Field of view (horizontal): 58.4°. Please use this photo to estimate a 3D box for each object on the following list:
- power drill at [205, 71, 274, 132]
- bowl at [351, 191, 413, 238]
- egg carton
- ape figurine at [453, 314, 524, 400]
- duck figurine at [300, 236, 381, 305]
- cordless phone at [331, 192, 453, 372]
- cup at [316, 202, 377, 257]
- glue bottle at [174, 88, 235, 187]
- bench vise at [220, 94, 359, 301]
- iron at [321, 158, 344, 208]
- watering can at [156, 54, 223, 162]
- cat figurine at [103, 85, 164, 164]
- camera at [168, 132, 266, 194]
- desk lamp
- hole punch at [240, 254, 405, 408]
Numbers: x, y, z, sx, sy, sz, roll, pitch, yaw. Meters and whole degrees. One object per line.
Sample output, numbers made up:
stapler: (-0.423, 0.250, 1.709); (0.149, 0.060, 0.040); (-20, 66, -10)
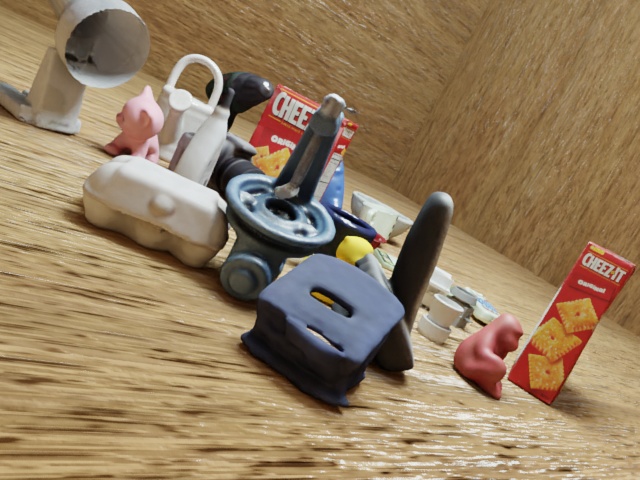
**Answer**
power drill: (-0.179, -0.227, 1.097); (0.076, 0.208, 0.228); (20, 13, -36)
bowl: (0.139, -0.051, 1.409); (0.167, 0.074, 0.167); (27, 11, -5)
egg carton: (-0.165, -0.032, 0.595); (0.150, 0.069, 0.107); (25, 11, -15)
ape figurine: (0.211, 0.132, 0.691); (0.076, 0.092, 0.078); (35, 13, 33)
duck figurine: (0.029, 0.034, 0.716); (0.105, 0.086, 0.077); (23, 12, -23)
cordless phone: (0.089, 0.032, 0.610); (0.094, 0.185, 0.147); (26, 11, -9)
cup: (0.007, 0.003, 0.786); (0.118, 0.095, 0.091); (25, 11, -13)
glue bottle: (-0.156, -0.127, 0.782); (0.037, 0.173, 0.078); (27, 11, -1)
bench vise: (-0.040, -0.058, 0.622); (0.122, 0.219, 0.207); (24, 12, -20)
iron: (0.012, -0.137, 1.321); (0.119, 0.141, 0.258); (26, 11, -7)
watering can: (-0.240, -0.237, 1.028); (0.101, 0.194, 0.172); (21, 13, -31)
cat figurine: (-0.271, -0.176, 0.878); (0.067, 0.117, 0.128); (27, 11, -5)
camera: (-0.151, -0.119, 0.952); (0.136, 0.101, 0.144); (36, 14, 37)
desk lamp: (-0.358, -0.263, 0.811); (0.202, 0.213, 0.118); (34, 12, 28)
hole punch: (0.006, 0.070, 0.483); (0.108, 0.091, 0.101); (31, 11, 18)
